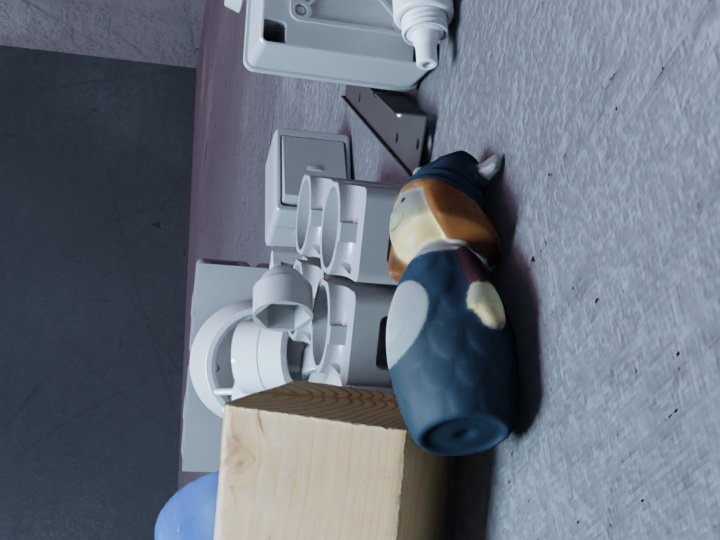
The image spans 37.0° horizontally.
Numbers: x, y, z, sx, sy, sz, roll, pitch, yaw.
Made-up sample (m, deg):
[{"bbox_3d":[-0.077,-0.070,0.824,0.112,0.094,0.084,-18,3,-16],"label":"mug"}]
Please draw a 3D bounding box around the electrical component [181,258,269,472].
[{"bbox_3d":[-0.104,0.087,0.986,0.060,0.105,0.186,-154,69,-77],"label":"electrical component"}]

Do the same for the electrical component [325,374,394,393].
[{"bbox_3d":[0.003,0.099,0.621,0.080,0.051,0.080,-175,90,-78],"label":"electrical component"}]

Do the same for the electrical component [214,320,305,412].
[{"bbox_3d":[-0.070,0.095,0.785,0.052,0.074,0.138,-73,-26,-49],"label":"electrical component"}]

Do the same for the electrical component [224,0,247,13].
[{"bbox_3d":[-0.076,-0.224,0.846,0.066,0.055,0.048,-108,28,-63],"label":"electrical component"}]

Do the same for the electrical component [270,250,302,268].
[{"bbox_3d":[-0.043,0.034,0.842,0.050,0.056,0.089,108,162,-46],"label":"electrical component"}]

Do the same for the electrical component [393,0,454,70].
[{"bbox_3d":[0.036,-0.140,0.598,0.035,0.035,0.061,123,147,-66],"label":"electrical component"}]

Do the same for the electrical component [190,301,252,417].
[{"bbox_3d":[-0.086,0.080,0.915,0.060,0.108,0.108,174,100,-71],"label":"electrical component"}]

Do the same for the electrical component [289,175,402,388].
[{"bbox_3d":[0.000,0.000,0.647,0.186,0.060,0.105,-150,65,-76],"label":"electrical component"}]

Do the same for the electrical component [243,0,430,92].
[{"bbox_3d":[-0.010,-0.170,0.644,0.056,0.109,0.108,155,119,-73],"label":"electrical component"}]

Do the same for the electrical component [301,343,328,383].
[{"bbox_3d":[-0.019,0.078,0.742,0.045,0.045,0.055,125,147,-67],"label":"electrical component"}]

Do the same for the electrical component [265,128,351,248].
[{"bbox_3d":[-0.041,-0.071,0.858,0.061,0.062,0.096,114,157,-57],"label":"electrical component"}]
